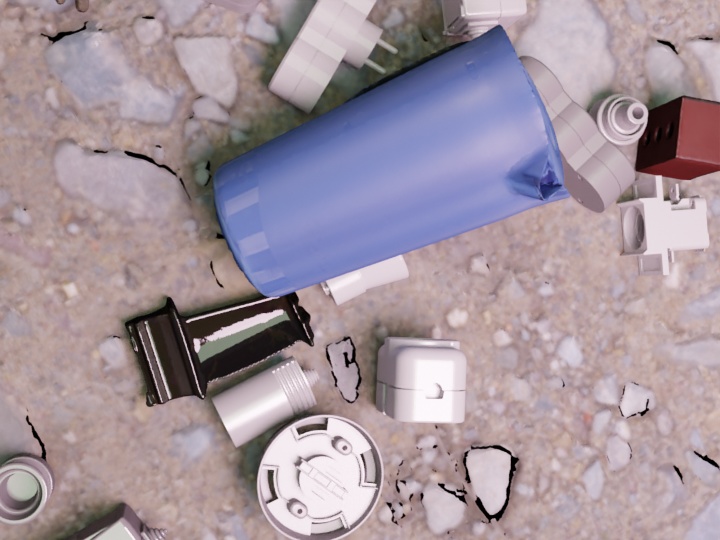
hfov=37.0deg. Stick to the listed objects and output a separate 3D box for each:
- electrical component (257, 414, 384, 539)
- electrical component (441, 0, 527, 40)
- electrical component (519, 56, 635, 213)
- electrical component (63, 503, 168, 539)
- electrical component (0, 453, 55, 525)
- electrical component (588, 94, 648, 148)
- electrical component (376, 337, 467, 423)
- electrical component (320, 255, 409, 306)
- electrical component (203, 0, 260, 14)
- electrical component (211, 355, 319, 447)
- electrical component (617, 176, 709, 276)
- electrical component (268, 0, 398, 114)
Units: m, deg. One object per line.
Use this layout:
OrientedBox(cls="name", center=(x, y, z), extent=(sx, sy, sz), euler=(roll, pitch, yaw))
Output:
OrientedBox(cls="electrical component", center=(-0.032, 0.157, 0.824), extent=(0.099, 0.064, 0.099), euler=(0, 89, -10))
OrientedBox(cls="electrical component", center=(0.099, -0.228, 0.859), extent=(0.061, 0.062, 0.096), euler=(-6, 90, -10))
OrientedBox(cls="electrical component", center=(0.151, -0.098, 0.869), extent=(0.074, 0.052, 0.138), euler=(-43, 95, -8))
OrientedBox(cls="electrical component", center=(-0.188, 0.215, 0.796), extent=(0.096, 0.062, 0.061), euler=(-36, 95, -9))
OrientedBox(cls="electrical component", center=(-0.249, 0.160, 0.790), extent=(0.045, 0.055, 0.045), euler=(0, 89, -10))
OrientedBox(cls="electrical component", center=(0.213, -0.122, 0.876), extent=(0.043, 0.062, 0.043), euler=(0, 89, -10))
OrientedBox(cls="electrical component", center=(0.046, 0.082, 0.824), extent=(0.054, 0.095, 0.059), euler=(3, 88, -10))
OrientedBox(cls="electrical component", center=(0.000, 0.000, 0.846), extent=(0.065, 0.044, 0.044), euler=(-26, 93, -5))
OrientedBox(cls="electrical component", center=(-0.116, -0.240, 0.822), extent=(0.095, 0.059, 0.053), euler=(18, 85, -9))
OrientedBox(cls="electrical component", center=(-0.069, 0.099, 0.830), extent=(0.081, 0.043, 0.043), euler=(-27, 93, -10))
OrientedBox(cls="electrical component", center=(0.253, -0.036, 0.891), extent=(0.064, 0.042, 0.081), euler=(-4, 90, -12))
OrientedBox(cls="electrical component", center=(-0.007, -0.181, 0.843), extent=(0.074, 0.052, 0.138), euler=(31, 84, -8))
